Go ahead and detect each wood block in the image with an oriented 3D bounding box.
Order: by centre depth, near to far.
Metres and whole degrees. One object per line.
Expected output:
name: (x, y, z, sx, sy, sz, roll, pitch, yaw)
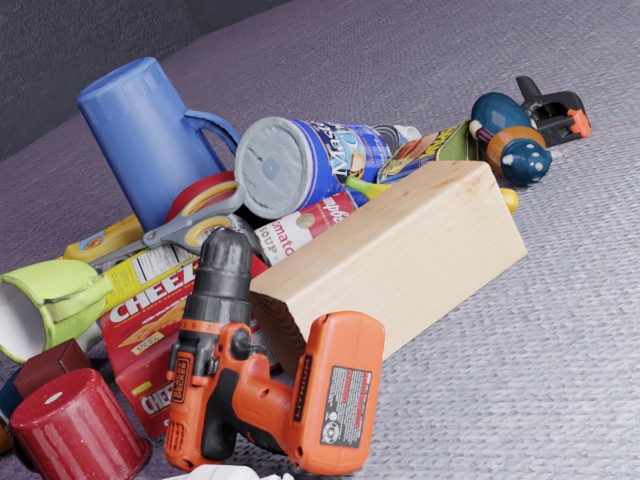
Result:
wood block: (0.052, 0.025, 0.864, 0.205, 0.091, 0.090, -34, 19, -20)

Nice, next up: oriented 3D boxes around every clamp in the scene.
clamp: (0.230, -0.136, 1.137, 0.120, 0.039, 0.172, -52, 31, -19)

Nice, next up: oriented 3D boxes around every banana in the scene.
banana: (0.111, -0.030, 0.983, 0.198, 0.069, 0.037, 6, 80, 45)

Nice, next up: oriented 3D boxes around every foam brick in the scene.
foam brick: (-0.232, 0.140, 0.976, 0.051, 0.078, 0.053, -26, 17, 10)

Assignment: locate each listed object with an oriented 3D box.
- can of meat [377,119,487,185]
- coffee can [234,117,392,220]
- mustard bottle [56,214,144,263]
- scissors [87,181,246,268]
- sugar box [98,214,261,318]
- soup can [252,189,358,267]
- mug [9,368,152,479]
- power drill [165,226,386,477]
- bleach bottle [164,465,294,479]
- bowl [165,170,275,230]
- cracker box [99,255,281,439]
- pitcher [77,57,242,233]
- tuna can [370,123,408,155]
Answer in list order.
can of meat: (0.117, -0.074, 1.108, 0.084, 0.057, 0.102, -15, 21, 39)
coffee can: (-0.005, -0.074, 1.115, 0.103, 0.103, 0.140, -12, -6, 40)
mustard bottle: (-0.281, 0.010, 1.442, 0.191, 0.058, 0.096, -27, 16, 0)
scissors: (-0.159, 0.008, 1.075, 0.202, 0.016, 0.096, -31, 40, 8)
sugar box: (-0.156, 0.030, 1.140, 0.176, 0.048, 0.093, -31, -17, 10)
soup can: (-0.007, 0.001, 1.042, 0.102, 0.068, 0.068, -24, 17, -3)
mug: (-0.206, 0.161, 0.870, 0.117, 0.081, 0.093, -16, 21, 32)
power drill: (-0.037, 0.081, 0.743, 0.057, 0.184, 0.188, 11, -6, -37)
bleach bottle: (-0.132, 0.202, 0.683, 0.251, 0.068, 0.102, -20, 19, 15)
bowl: (-0.111, -0.032, 1.191, 0.162, 0.055, 0.162, -22, -16, -7)
cracker box: (-0.111, 0.080, 0.975, 0.164, 0.072, 0.214, -30, 17, -9)
pitcher: (-0.178, -0.096, 1.284, 0.149, 0.243, 0.145, -36, 20, -21)
tuna can: (0.064, -0.087, 1.198, 0.086, 0.033, 0.086, -27, 44, 29)
